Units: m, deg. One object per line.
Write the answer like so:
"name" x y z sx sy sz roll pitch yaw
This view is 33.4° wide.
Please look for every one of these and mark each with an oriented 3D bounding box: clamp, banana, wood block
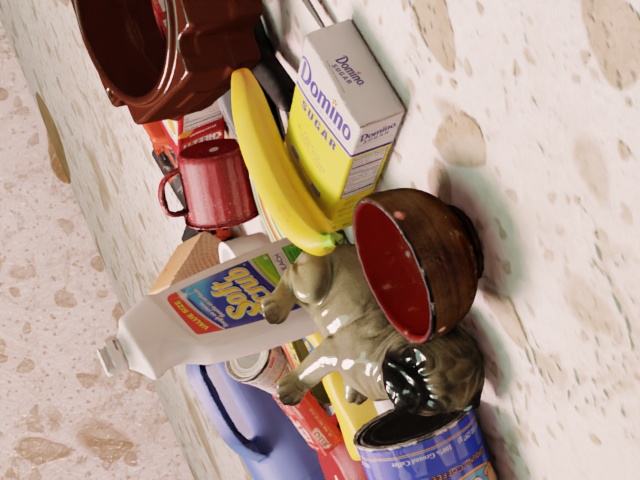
"clamp" -0.062 -0.165 1.006 0.120 0.039 0.171 116 135 -61
"clamp" -0.174 -0.030 1.515 0.210 0.036 0.164 41 151 51
"banana" -0.030 -0.055 0.893 0.198 0.037 0.070 59 143 27
"wood block" -0.161 0.056 1.439 0.090 0.090 0.206 33 167 -11

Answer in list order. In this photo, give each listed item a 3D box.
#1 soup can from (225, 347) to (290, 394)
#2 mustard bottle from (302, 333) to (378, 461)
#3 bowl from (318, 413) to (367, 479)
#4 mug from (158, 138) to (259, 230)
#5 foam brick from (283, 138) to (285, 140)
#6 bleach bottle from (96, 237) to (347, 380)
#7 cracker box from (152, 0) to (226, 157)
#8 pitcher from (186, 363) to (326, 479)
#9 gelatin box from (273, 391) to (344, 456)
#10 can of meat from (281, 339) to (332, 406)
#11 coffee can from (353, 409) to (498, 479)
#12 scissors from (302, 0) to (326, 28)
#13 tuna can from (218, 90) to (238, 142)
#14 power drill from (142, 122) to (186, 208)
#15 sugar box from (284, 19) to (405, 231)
"soup can" -0.055 0.144 1.236 0.102 0.068 0.069 31 -162 -49
"mustard bottle" 0.021 0.123 1.071 0.096 0.058 0.191 62 -176 -82
"bowl" 0.042 0.257 1.187 0.162 0.055 0.162 56 160 33
"mug" -0.126 -0.063 1.204 0.093 0.117 0.081 -137 35 -64
"foam brick" -0.017 -0.052 0.984 0.078 0.051 0.053 61 162 21
"bleach bottle" -0.081 0.071 0.993 0.103 0.250 0.068 60 162 23
"cracker box" -0.160 -0.214 1.187 0.164 0.072 0.214 63 163 18
"pitcher" -0.069 0.218 1.335 0.243 0.149 0.145 62 162 7
"gelatin box" -0.013 0.187 1.120 0.073 0.030 0.089 53 169 -2
"can of meat" -0.004 0.126 1.162 0.102 0.057 0.084 68 165 -1
"coffee can" 0.098 0.211 0.875 0.140 0.102 0.103 70 163 -7
"scissors" -0.041 -0.234 0.892 0.202 0.016 0.096 65 165 9
"tuna can" -0.076 -0.140 1.084 0.086 0.033 0.086 56 160 33
"power drill" -0.188 -0.121 1.368 0.184 0.057 0.187 59 171 19
"sugar box" 0.013 -0.086 0.861 0.093 0.048 0.176 62 163 21
